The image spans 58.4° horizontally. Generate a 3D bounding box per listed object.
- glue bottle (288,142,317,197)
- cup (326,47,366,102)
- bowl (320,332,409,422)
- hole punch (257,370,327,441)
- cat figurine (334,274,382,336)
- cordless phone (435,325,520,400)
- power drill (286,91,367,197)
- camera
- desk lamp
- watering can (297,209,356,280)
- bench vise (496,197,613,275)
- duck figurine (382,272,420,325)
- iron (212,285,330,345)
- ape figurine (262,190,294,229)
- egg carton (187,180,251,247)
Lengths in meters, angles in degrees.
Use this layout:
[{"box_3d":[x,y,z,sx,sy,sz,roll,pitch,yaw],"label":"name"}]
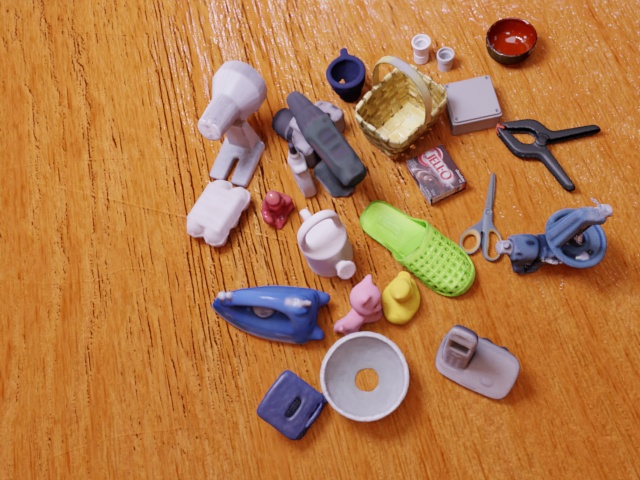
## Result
[{"box_3d":[-0.045,-0.160,1.231,0.037,0.173,0.078,-26,67,-1],"label":"glue bottle"},{"box_3d":[0.064,-0.380,1.342,0.091,0.095,0.117,-8,68,7],"label":"cup"},{"box_3d":[0.088,0.264,1.095,0.167,0.075,0.167,-3,68,8],"label":"bowl"},{"box_3d":[-0.051,0.314,1.090,0.101,0.091,0.109,32,77,20],"label":"hole punch"},{"box_3d":[0.078,0.136,1.124,0.067,0.118,0.128,36,79,21],"label":"cat figurine"},{"box_3d":[0.284,0.211,1.023,0.147,0.185,0.094,21,74,17],"label":"cordless phone"},{"box_3d":[0.016,-0.185,1.211,0.075,0.209,0.229,-37,67,-6],"label":"power drill"},{"box_3d":[-0.034,-0.264,1.310,0.136,0.101,0.143,34,78,20],"label":"camera"},{"box_3d":[-0.191,-0.257,1.272,0.117,0.214,0.203,15,72,15],"label":"desk lamp"},{"box_3d":[0.012,0.003,1.146,0.172,0.194,0.101,31,77,19],"label":"watering can"},{"box_3d":[0.444,0.005,1.059,0.207,0.220,0.121,-24,67,0],"label":"bench vise"},{"box_3d":[0.160,0.112,1.137,0.077,0.086,0.104,12,71,14],"label":"duck figurine"},{"box_3d":[-0.117,0.131,1.146,0.258,0.142,0.119,5,70,11],"label":"iron"},{"box_3d":[-0.097,-0.077,1.252,0.078,0.092,0.076,-24,67,0],"label":"ape figurine"},{"box_3d":[-0.227,-0.061,1.279,0.107,0.069,0.150,24,74,18],"label":"egg carton"}]
